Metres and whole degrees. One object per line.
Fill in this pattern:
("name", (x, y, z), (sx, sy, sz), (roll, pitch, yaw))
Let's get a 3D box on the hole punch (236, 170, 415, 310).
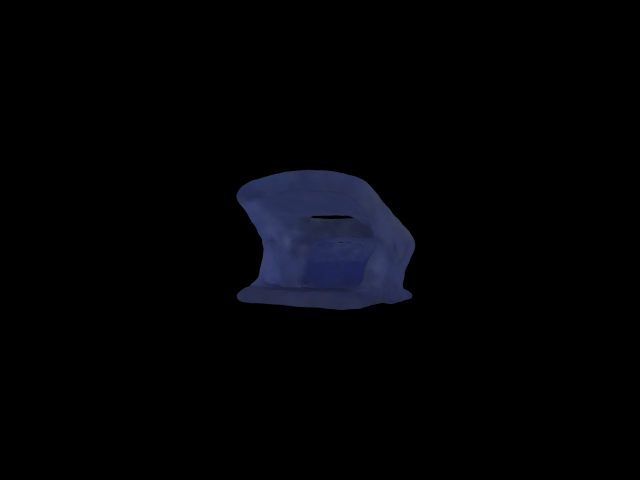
("hole punch", (0.004, 0.001, 0.400), (0.108, 0.091, 0.101), (0, 0, 32))
